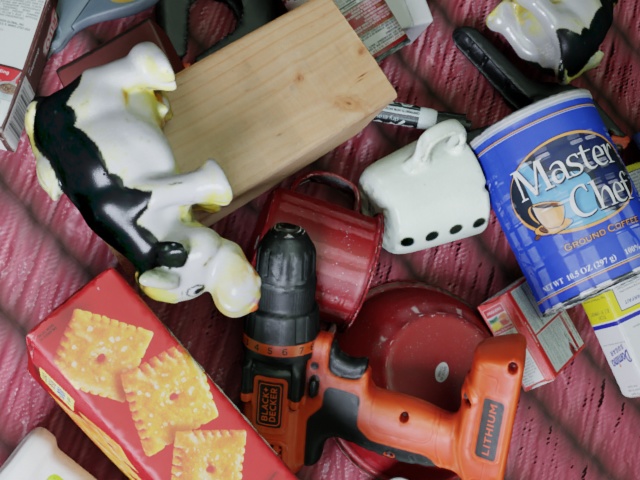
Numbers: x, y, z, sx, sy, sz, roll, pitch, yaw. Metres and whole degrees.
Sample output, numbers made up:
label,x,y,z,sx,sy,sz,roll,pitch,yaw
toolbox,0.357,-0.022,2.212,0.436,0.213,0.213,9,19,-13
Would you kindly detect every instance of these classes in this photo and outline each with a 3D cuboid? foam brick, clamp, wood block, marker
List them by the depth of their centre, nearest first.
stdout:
label,x,y,z,sx,sy,sz,roll,pitch,yaw
wood block,-0.063,-0.073,0.729,0.205,0.091,0.090,-34,88,-21
foam brick,-0.136,-0.113,0.761,0.078,0.053,0.051,-29,84,6
clamp,-0.074,-0.210,0.829,0.164,0.036,0.210,35,71,-5
marker,0.059,-0.100,0.839,0.121,0.020,0.020,10,72,0
clamp,0.169,-0.094,0.881,0.171,0.039,0.120,25,76,-4

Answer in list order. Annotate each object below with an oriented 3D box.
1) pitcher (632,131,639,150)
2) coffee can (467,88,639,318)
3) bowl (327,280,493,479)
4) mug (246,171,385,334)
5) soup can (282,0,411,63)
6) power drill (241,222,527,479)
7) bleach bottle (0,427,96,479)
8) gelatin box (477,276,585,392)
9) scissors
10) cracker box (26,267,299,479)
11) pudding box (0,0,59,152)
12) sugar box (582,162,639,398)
label,x,y,z,sx,sy,sz,roll,pitch,yaw
pitcher,0.359,-0.006,0.869,0.149,0.145,0.243,-21,86,-16
coffee can,0.183,-0.026,0.793,0.102,0.103,0.140,-19,79,-22
bowl,0.081,0.103,0.790,0.162,0.055,0.162,5,74,-17
mug,-0.005,0.001,0.772,0.081,0.093,0.117,19,65,-8
soup can,0.014,-0.175,0.800,0.068,0.069,0.102,-35,98,-23
power drill,0.038,0.086,0.709,0.188,0.057,0.184,9,113,11
bleach bottle,-0.115,0.236,0.687,0.250,0.068,0.102,40,69,-7
gelatin box,0.163,0.067,0.819,0.073,0.030,0.089,61,31,3
scissors,-0.174,-0.150,0.779,0.096,0.016,0.201,13,71,10
cracker box,-0.092,0.129,0.666,0.072,0.164,0.213,-40,91,-19
pudding box,-0.242,-0.126,0.742,0.090,0.039,0.113,12,70,2
sugar box,0.257,0.031,0.873,0.093,0.048,0.176,-21,87,-20
